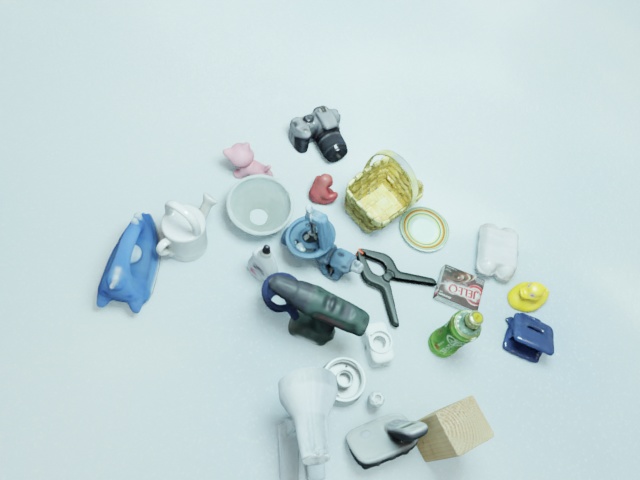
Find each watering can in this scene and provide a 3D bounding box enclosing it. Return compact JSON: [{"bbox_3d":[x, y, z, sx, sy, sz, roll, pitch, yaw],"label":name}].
[{"bbox_3d":[-0.307,-0.038,1.310,0.101,0.194,0.173,18,64,-1],"label":"watering can"}]

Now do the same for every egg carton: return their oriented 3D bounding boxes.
[{"bbox_3d":[0.456,0.031,1.479,0.107,0.069,0.150,13,64,-4],"label":"egg carton"}]

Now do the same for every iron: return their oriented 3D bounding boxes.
[{"bbox_3d":[-0.426,0.025,1.289,0.118,0.141,0.258,10,64,-5],"label":"iron"}]

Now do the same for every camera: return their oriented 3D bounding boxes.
[{"bbox_3d":[0.006,-0.277,1.525,0.143,0.101,0.136,-22,71,-18],"label":"camera"}]

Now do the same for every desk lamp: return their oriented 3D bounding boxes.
[{"bbox_3d":[-0.024,0.378,1.158,0.118,0.213,0.203,-1,66,-10],"label":"desk lamp"}]

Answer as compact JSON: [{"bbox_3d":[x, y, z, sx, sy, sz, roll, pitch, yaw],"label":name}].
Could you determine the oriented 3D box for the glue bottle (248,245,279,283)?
[{"bbox_3d":[-0.128,0.048,1.313,0.078,0.173,0.037,38,65,9],"label":"glue bottle"}]

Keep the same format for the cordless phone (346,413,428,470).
[{"bbox_3d":[0.141,0.411,1.187,0.148,0.185,0.094,-20,70,-17],"label":"cordless phone"}]

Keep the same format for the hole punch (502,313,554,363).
[{"bbox_3d":[0.508,0.229,1.386,0.108,0.091,0.101,23,64,1],"label":"hole punch"}]

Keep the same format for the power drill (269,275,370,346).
[{"bbox_3d":[-0.012,0.161,1.262,0.229,0.208,0.076,20,64,0],"label":"power drill"}]

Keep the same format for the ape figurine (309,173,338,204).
[{"bbox_3d":[0.010,-0.137,1.466,0.076,0.092,0.077,-17,69,-16],"label":"ape figurine"}]

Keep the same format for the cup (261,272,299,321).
[{"bbox_3d":[-0.085,0.142,1.321,0.092,0.095,0.117,-27,73,-20],"label":"cup"}]

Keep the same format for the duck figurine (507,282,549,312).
[{"bbox_3d":[0.534,0.133,1.437,0.105,0.086,0.077,-7,67,-13],"label":"duck figurine"}]

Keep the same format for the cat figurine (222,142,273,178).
[{"bbox_3d":[-0.179,-0.198,1.447,0.127,0.117,0.067,27,64,3],"label":"cat figurine"}]

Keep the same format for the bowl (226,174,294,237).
[{"bbox_3d":[-0.149,-0.075,1.420,0.167,0.074,0.167,4,65,-8],"label":"bowl"}]

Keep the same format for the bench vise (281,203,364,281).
[{"bbox_3d":[0.015,-0.006,1.336,0.207,0.219,0.121,16,64,-2],"label":"bench vise"}]
